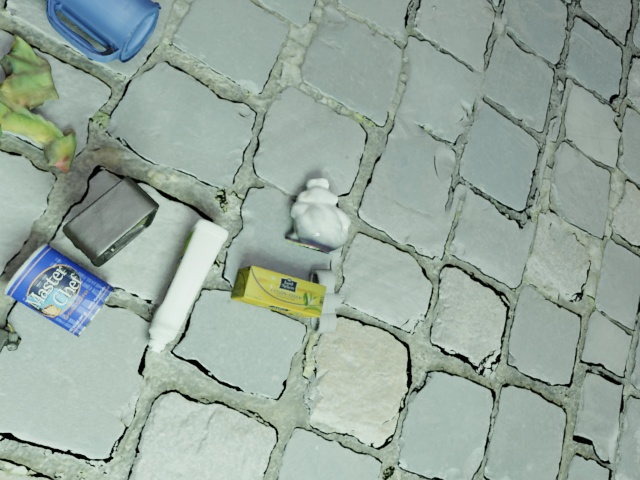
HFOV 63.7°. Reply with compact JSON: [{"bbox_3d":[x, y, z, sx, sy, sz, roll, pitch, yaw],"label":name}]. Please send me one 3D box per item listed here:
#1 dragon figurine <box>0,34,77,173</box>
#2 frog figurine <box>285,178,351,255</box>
[{"bbox_3d":[-0.570,-0.280,0.871,0.406,0.121,0.248,57,28,-17],"label":"dragon figurine"},{"bbox_3d":[0.003,-0.056,1.119,0.137,0.122,0.160,16,86,-3],"label":"frog figurine"}]
